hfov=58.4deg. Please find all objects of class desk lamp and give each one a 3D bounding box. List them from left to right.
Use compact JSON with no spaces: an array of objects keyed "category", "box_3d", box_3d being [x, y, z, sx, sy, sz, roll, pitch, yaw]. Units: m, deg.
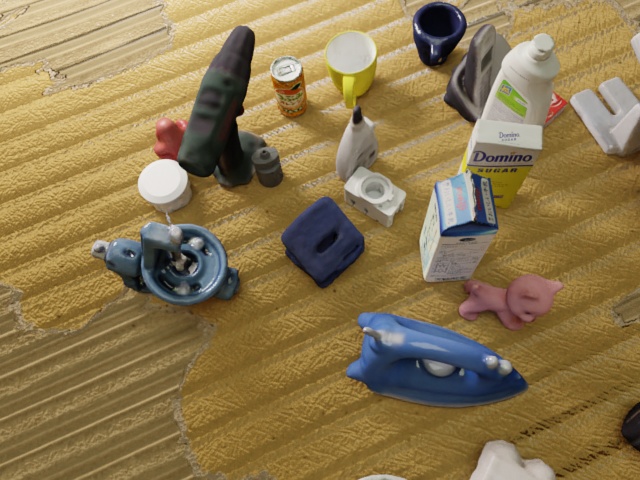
[{"category":"desk lamp","box_3d":[0.506,-0.213,0.873,0.118,0.213,0.203,-24,69,-6]}]

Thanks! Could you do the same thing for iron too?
[{"category":"iron","box_3d":[0.170,0.161,0.777,0.258,0.141,0.119,11,69,7]}]

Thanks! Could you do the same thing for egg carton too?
[{"category":"egg carton","box_3d":[0.238,0.345,0.739,0.107,0.069,0.150,26,72,12]}]

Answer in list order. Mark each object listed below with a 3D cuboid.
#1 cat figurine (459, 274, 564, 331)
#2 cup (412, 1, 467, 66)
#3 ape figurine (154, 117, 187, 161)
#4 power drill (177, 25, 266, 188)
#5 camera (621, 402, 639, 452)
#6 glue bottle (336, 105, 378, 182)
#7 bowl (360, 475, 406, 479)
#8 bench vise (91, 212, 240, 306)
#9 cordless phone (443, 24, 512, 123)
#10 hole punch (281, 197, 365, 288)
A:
[{"category":"cat figurine","box_3d":[0.273,0.081,0.817,0.127,0.118,0.067,10,69,7]},{"category":"cup","box_3d":[0.203,-0.340,1.002,0.091,0.095,0.118,7,69,6]},{"category":"ape figurine","box_3d":[-0.246,-0.172,0.957,0.078,0.092,0.076,-35,71,-11]},{"category":"power drill","box_3d":[-0.143,-0.184,0.894,0.075,0.208,0.230,16,70,9]},{"category":"camera","box_3d":[0.483,0.259,0.745,0.136,0.101,0.143,35,74,15]},{"category":"glue bottle","box_3d":[0.058,-0.156,0.893,0.037,0.173,0.078,41,76,17]},{"category":"bowl","box_3d":[0.081,0.387,0.727,0.167,0.075,0.167,-1,68,2]},{"category":"bench vise","box_3d":[-0.231,0.032,0.805,0.207,0.220,0.121,-7,68,0]},{"category":"cordless phone","box_3d":[0.276,-0.295,0.932,0.094,0.185,0.148,31,73,14]},{"category":"hole punch","box_3d":[0.008,0.003,0.875,0.101,0.091,0.109,42,76,17]}]
